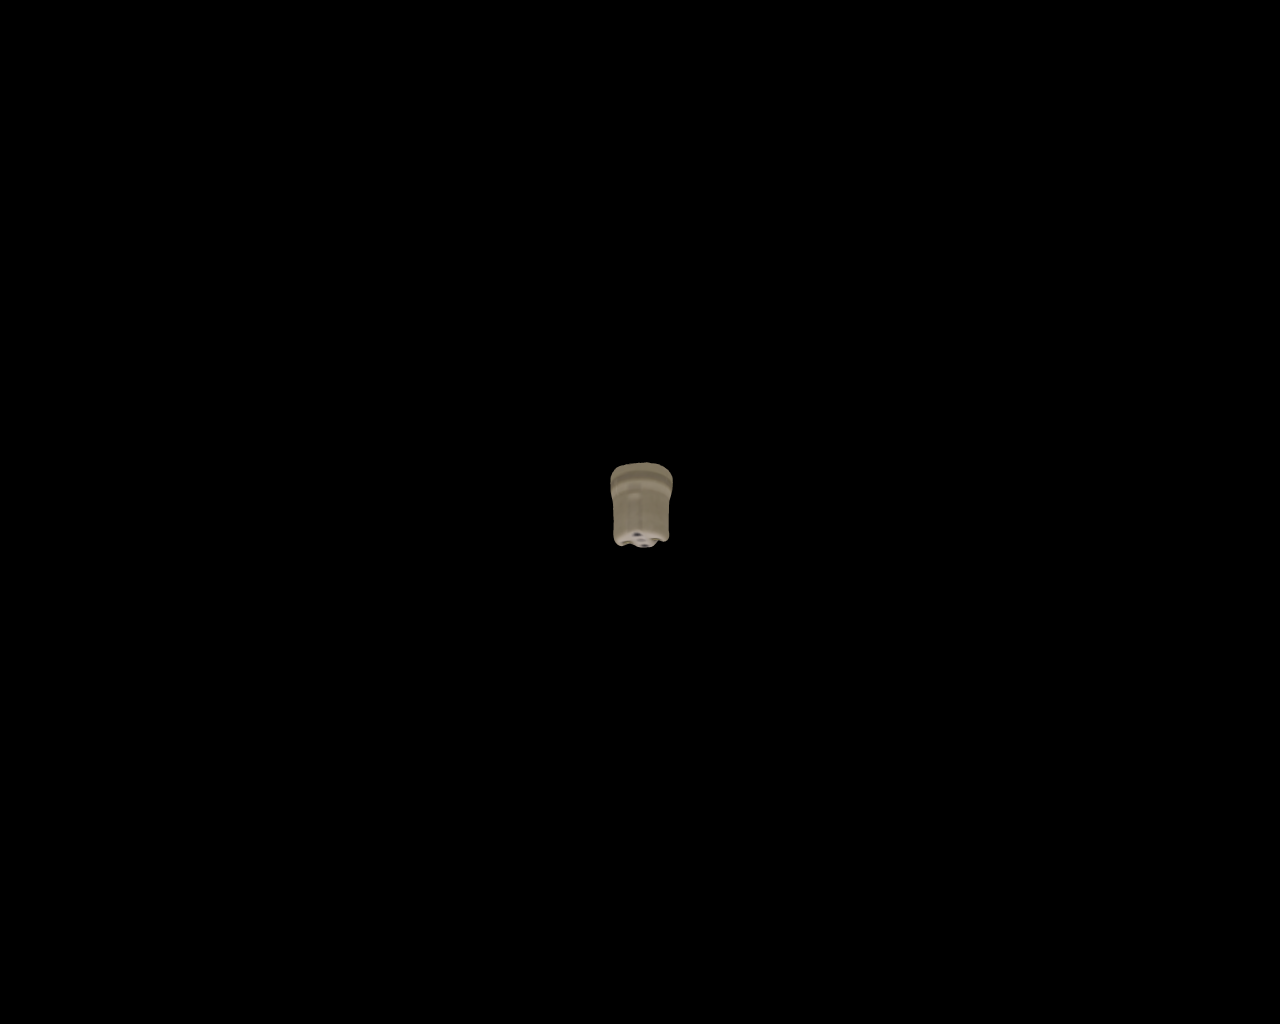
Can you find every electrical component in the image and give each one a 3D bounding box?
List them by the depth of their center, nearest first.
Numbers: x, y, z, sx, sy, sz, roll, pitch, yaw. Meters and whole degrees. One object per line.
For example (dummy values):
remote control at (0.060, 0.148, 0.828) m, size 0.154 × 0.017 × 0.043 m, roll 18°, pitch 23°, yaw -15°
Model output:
electrical component at (0.001, -0.003, 0.650) m, size 0.040 × 0.046 × 0.040 m, roll 0°, pitch -27°, yaw 0°
